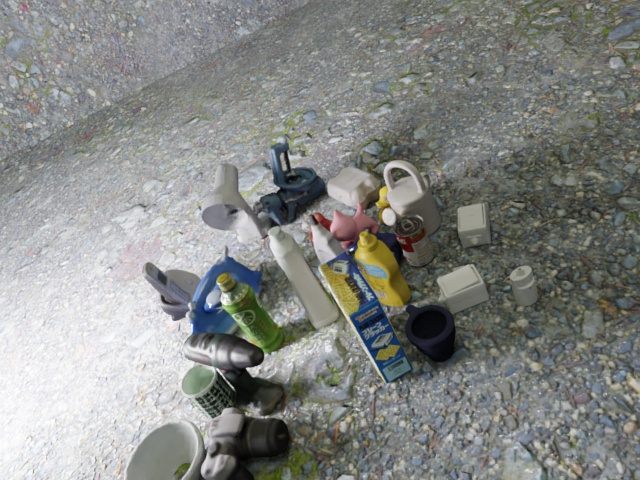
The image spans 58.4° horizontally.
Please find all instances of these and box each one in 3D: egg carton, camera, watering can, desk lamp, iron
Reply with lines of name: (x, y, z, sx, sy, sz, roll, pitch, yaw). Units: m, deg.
egg carton: (0.089, -0.139, 1.534, 0.107, 0.070, 0.149, -41, 39, -16)
camera: (-0.136, 0.377, 1.056, 0.136, 0.101, 0.143, -11, 41, 22)
watering can: (0.204, -0.097, 1.314, 0.100, 0.195, 0.173, -8, 42, 24)
desk lamp: (-0.226, -0.089, 1.553, 0.117, 0.214, 0.203, -15, 40, 17)
iron: (-0.249, 0.144, 1.359, 0.118, 0.142, 0.259, 3, 47, 34)

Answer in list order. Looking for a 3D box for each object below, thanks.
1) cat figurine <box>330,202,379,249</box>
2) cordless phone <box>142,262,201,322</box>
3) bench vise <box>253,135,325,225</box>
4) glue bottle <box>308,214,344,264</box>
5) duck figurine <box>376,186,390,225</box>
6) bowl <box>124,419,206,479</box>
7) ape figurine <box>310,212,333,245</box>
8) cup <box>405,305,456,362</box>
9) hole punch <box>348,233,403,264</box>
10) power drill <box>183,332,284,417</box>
cat figurine: (0.074, -0.035, 1.386, 0.067, 0.118, 0.128, 14, 54, 41)
cordless phone: (-0.380, 0.102, 1.452, 0.094, 0.185, 0.147, -25, 38, 5)
bench vise: (-0.097, -0.158, 1.548, 0.121, 0.220, 0.208, 14, 54, 41)
glue bottle: (0.012, 0.005, 1.332, 0.077, 0.174, 0.037, 13, 53, 41)
duck figurine: (0.180, -0.100, 1.420, 0.105, 0.086, 0.077, -40, 39, -15)
bowl: (-0.283, 0.437, 1.099, 0.167, 0.075, 0.167, -17, 39, 14)
ape figurine: (0.004, -0.029, 1.443, 0.077, 0.092, 0.076, -21, 38, 9)
cup: (0.208, 0.178, 1.077, 0.092, 0.095, 0.117, -36, 38, -10)
hole punch: (0.130, 0.017, 1.313, 0.108, 0.091, 0.101, 0, 46, 32)
power drill: (-0.158, 0.255, 1.121, 0.228, 0.209, 0.076, 6, 49, 37)
